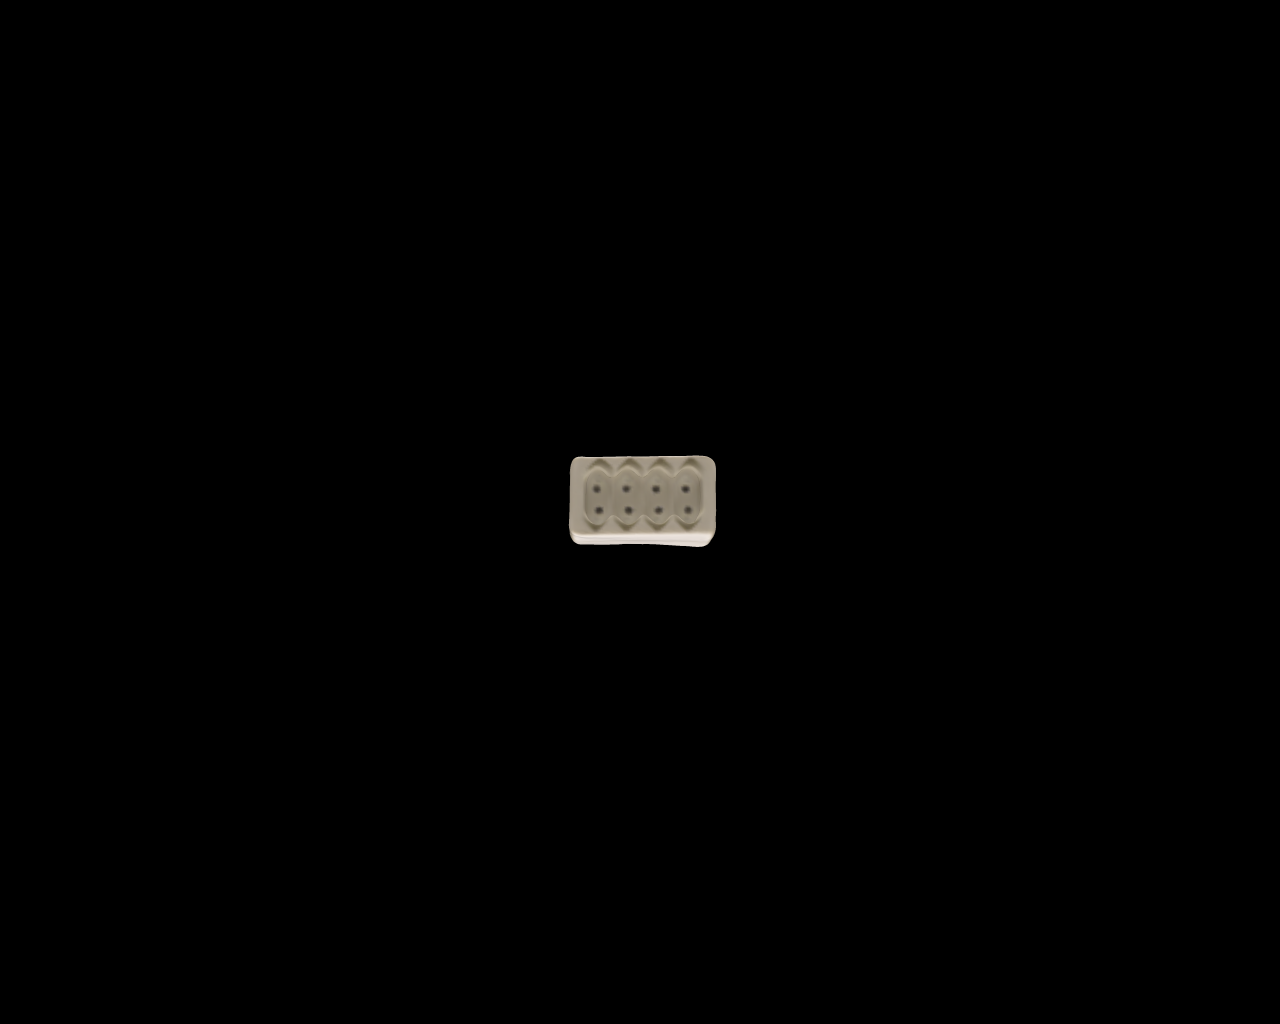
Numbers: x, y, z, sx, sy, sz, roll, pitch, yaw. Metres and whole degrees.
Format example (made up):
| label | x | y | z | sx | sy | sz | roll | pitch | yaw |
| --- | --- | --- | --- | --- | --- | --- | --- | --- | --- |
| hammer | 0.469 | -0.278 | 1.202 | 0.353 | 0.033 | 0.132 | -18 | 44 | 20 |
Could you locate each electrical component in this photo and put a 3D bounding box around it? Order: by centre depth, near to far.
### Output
| label | x | y | z | sx | sy | sz | roll | pitch | yaw |
| --- | --- | --- | --- | --- | --- | --- | --- | --- | --- |
| electrical component | 0.001 | -0.003 | 0.650 | 0.083 | 0.047 | 0.075 | 0 | -11 | -2 |
